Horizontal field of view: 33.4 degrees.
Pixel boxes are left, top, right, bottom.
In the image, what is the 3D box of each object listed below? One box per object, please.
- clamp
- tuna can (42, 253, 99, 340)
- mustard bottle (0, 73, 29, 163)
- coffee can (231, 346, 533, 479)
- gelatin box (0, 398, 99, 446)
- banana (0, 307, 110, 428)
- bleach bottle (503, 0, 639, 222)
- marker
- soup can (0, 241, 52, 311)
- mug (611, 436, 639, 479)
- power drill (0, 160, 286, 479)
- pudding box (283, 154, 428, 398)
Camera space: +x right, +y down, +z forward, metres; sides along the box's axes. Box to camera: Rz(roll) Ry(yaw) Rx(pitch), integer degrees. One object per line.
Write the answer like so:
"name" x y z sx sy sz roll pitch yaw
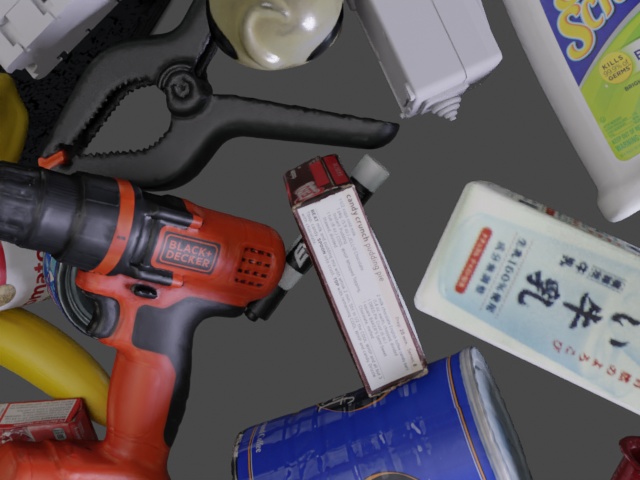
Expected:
"clamp" -0.068 -0.082 0.631 0.210 0.036 0.164 -34 85 8
"tuna can" -0.116 0.016 0.623 0.086 0.034 0.086 -8 110 -24
"mustard bottle" -0.281 -0.052 0.651 0.192 0.096 0.058 -8 127 13
"coffee can" 0.037 0.130 0.583 0.140 0.102 0.103 -22 88 12
"gelatin box" -0.177 0.136 0.653 0.089 0.030 0.073 -6 118 13
"banana" -0.210 0.065 0.671 0.198 0.037 0.070 12 125 15
"bleach bottle" 0.136 -0.141 0.573 0.103 0.068 0.251 -31 83 12
"marker" -0.004 0.001 0.629 0.020 0.020 0.121 41 100 8
"soup can" -0.203 0.012 0.623 0.069 0.102 0.068 9 105 39
"mug" 0.193 0.166 0.566 0.117 0.093 0.081 19 104 -25
"power drill" -0.122 0.059 0.578 0.184 0.057 0.188 15 99 -30
"pudding box" 0.017 0.016 0.576 0.039 0.090 0.113 -24 105 2
